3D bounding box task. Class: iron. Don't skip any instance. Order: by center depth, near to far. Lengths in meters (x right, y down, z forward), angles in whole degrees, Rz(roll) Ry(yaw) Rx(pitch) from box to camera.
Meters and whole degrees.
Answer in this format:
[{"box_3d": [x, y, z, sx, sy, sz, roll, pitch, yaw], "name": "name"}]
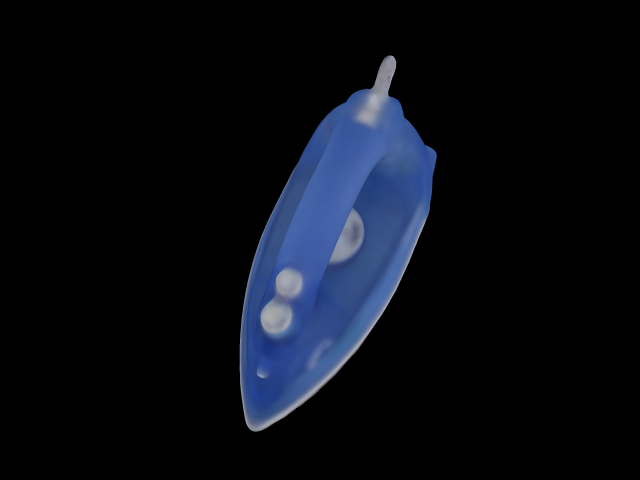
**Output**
[{"box_3d": [0.004, 0.001, 0.400, 0.118, 0.141, 0.258, 20, 66, 10], "name": "iron"}]
